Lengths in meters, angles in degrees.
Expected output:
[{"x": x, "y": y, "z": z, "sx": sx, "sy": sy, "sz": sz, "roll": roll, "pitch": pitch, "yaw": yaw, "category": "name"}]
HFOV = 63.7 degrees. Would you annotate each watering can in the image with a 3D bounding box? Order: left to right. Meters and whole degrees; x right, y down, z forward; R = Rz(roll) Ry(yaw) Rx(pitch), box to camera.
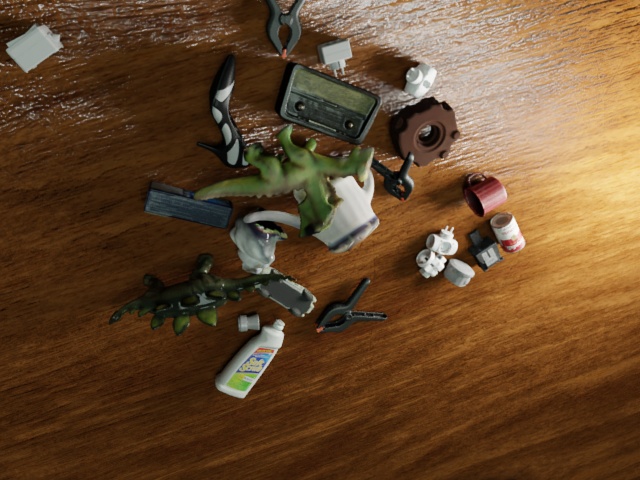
[{"x": 0.004, "y": -0.064, "z": 1.269, "sx": 0.351, "sy": 0.103, "sz": 0.224, "roll": -33, "pitch": 91, "yaw": -18, "category": "watering can"}]

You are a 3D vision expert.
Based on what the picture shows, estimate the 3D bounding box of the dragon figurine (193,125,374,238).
[{"x": -0.063, "y": -0.117, "z": 1.180, "sx": 0.411, "sy": 0.246, "sz": 0.120, "roll": -32, "pitch": 159, "yaw": -4, "category": "dragon figurine"}]

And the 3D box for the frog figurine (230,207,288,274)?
[{"x": -0.171, "y": 0.015, "z": 1.294, "sx": 0.138, "sy": 0.124, "sz": 0.157, "roll": 37, "pitch": 113, "yaw": 7, "category": "frog figurine"}]
